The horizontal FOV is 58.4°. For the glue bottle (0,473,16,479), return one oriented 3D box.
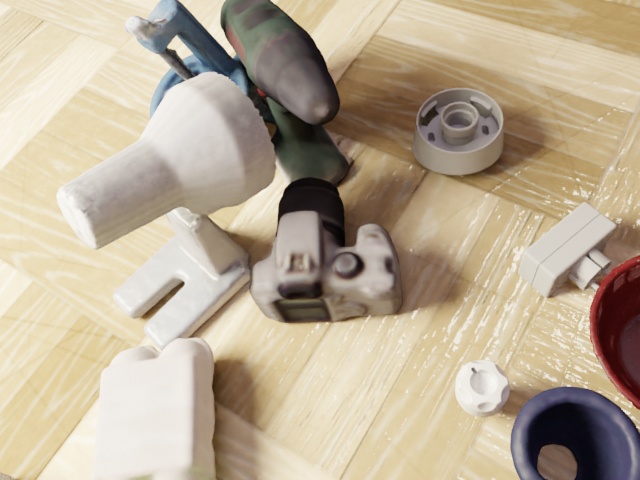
[{"bbox_3d":[-0.318,0.217,0.458,0.037,0.173,0.078,27,69,23],"label":"glue bottle"}]

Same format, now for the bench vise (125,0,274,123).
[{"bbox_3d":[-0.123,-0.191,0.627,0.121,0.220,0.207,14,64,18],"label":"bench vise"}]

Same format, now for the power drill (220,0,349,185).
[{"bbox_3d":[-0.028,-0.142,0.589,0.075,0.209,0.229,-28,60,-6],"label":"power drill"}]

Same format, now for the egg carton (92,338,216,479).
[{"bbox_3d":[-0.145,0.165,0.517,0.107,0.069,0.150,-11,59,4],"label":"egg carton"}]

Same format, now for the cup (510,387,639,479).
[{"bbox_3d":[0.181,0.179,0.435,0.091,0.095,0.118,29,70,24],"label":"cup"}]

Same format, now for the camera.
[{"bbox_3d":[0.005,0.002,0.564,0.143,0.101,0.137,-4,60,8],"label":"camera"}]

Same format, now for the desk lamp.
[{"bbox_3d":[-0.131,-0.023,0.537,0.117,0.214,0.203,37,73,26],"label":"desk lamp"}]
